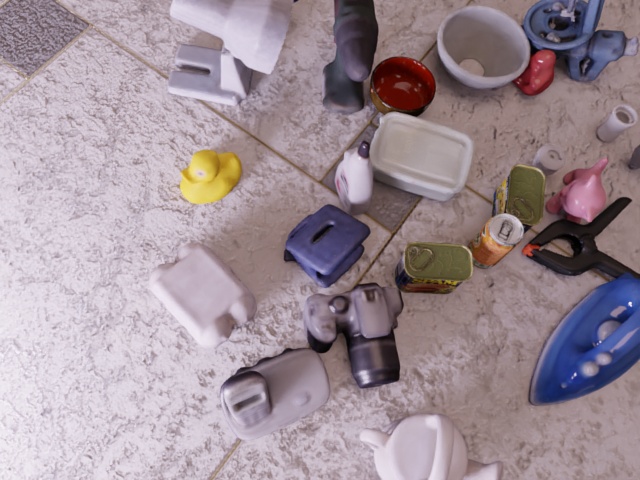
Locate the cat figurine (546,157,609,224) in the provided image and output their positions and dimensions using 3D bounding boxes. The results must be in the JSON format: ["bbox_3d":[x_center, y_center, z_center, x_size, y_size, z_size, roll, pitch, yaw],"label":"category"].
[{"bbox_3d":[0.426,-0.079,0.919,0.067,0.118,0.128,34,70,8],"label":"cat figurine"}]

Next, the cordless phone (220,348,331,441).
[{"bbox_3d":[-0.057,0.189,0.733,0.148,0.185,0.094,-25,73,-14],"label":"cordless phone"}]

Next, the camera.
[{"bbox_3d":[0.056,0.138,0.809,0.143,0.101,0.137,-8,70,-8],"label":"camera"}]

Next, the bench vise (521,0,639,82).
[{"bbox_3d":[0.456,-0.385,0.984,0.207,0.220,0.121,1,69,-5],"label":"bench vise"}]

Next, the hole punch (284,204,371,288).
[{"bbox_3d":[0.008,0.003,0.861,0.101,0.091,0.109,42,71,11],"label":"hole punch"}]

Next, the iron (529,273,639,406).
[{"bbox_3d":[0.415,0.146,0.819,0.259,0.141,0.118,-37,76,-17],"label":"iron"}]

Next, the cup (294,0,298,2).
[{"bbox_3d":[-0.093,-0.411,1.008,0.118,0.095,0.091,-4,69,-7],"label":"cup"}]

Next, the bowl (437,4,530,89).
[{"bbox_3d":[0.282,-0.331,1.024,0.167,0.075,0.167,2,69,-5],"label":"bowl"}]

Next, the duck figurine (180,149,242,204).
[{"bbox_3d":[-0.171,-0.111,0.890,0.105,0.086,0.077,-33,75,-16],"label":"duck figurine"}]

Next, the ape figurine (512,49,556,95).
[{"bbox_3d":[0.385,-0.303,1.014,0.076,0.092,0.078,11,68,-1],"label":"ape figurine"}]

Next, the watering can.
[{"bbox_3d":[0.140,0.269,0.717,0.173,0.194,0.101,-3,69,-6],"label":"watering can"}]

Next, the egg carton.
[{"bbox_3d":[-0.168,0.077,0.827,0.150,0.069,0.107,44,71,11],"label":"egg carton"}]

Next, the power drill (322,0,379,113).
[{"bbox_3d":[0.049,-0.300,0.918,0.075,0.208,0.229,1,69,-5],"label":"power drill"}]

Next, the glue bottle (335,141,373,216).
[{"bbox_3d":[0.056,-0.102,0.862,0.037,0.173,0.078,-20,72,-12],"label":"glue bottle"}]

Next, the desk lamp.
[{"bbox_3d":[-0.146,-0.310,0.900,0.203,0.213,0.118,9,68,-2],"label":"desk lamp"}]
